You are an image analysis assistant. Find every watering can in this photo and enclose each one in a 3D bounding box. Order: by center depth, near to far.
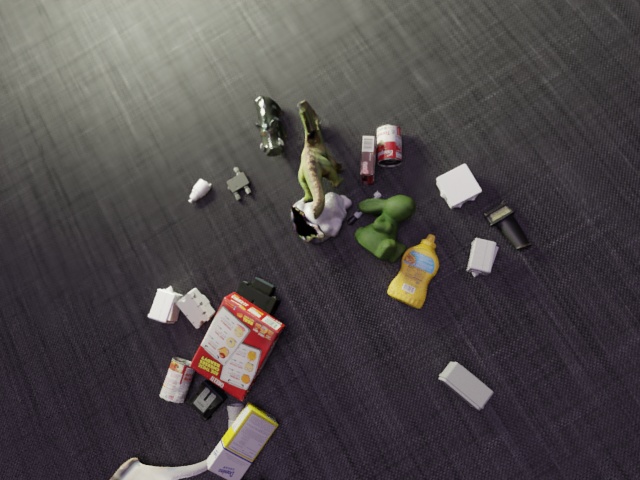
[{"bbox_3d":[-0.413,0.629,1.280,0.225,0.102,0.352,32,70,14],"label":"watering can"}]

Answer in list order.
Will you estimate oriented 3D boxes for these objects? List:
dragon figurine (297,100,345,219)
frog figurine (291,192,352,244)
[{"bbox_3d":[-0.025,-0.232,1.319,0.122,0.418,0.239,-16,112,8],"label":"dragon figurine"},{"bbox_3d":[0.004,-0.070,1.399,0.138,0.120,0.162,33,48,21],"label":"frog figurine"}]
